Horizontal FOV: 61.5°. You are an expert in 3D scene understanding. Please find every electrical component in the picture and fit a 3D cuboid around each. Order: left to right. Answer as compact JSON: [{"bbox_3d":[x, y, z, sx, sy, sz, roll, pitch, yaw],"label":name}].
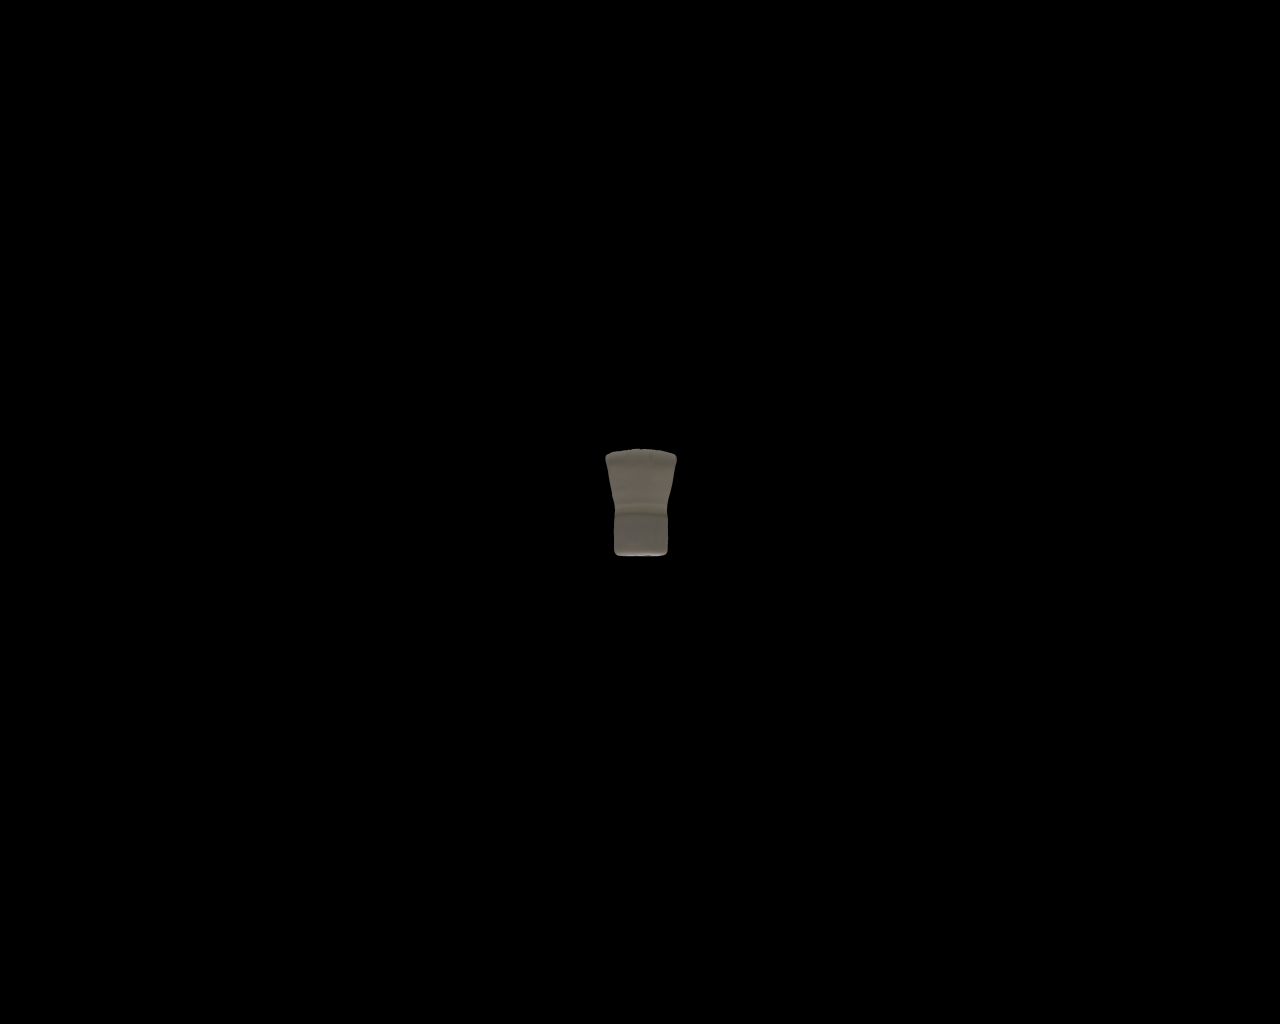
[{"bbox_3d":[0.001,-0.003,0.650,0.044,0.065,0.044,0,-5,0],"label":"electrical component"}]
